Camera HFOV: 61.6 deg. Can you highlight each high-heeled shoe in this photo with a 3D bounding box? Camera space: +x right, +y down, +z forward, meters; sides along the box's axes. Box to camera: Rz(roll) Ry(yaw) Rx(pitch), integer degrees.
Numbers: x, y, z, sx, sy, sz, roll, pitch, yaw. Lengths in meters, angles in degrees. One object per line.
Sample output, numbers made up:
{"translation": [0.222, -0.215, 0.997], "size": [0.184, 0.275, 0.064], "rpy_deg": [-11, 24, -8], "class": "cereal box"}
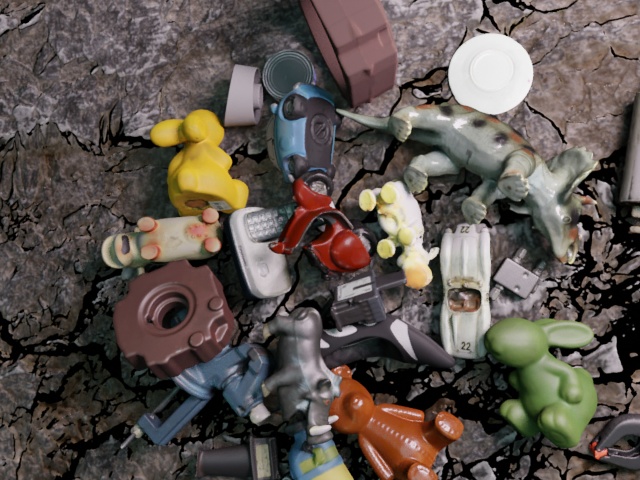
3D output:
{"translation": [0.062, 0.179, 0.804], "size": [0.249, 0.086, 0.145], "rpy_deg": [21, 68, 27], "class": "high-heeled shoe"}

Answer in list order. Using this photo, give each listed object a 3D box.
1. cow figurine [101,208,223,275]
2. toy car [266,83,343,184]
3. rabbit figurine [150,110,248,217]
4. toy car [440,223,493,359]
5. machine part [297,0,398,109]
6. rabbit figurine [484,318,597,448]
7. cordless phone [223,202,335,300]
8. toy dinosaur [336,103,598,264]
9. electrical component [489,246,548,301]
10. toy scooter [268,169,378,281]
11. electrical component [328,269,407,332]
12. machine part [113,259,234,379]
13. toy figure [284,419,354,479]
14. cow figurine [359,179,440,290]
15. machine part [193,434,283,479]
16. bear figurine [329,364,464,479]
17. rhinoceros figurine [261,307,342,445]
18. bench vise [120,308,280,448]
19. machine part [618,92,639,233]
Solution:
{"translation": [-0.254, 0.005, 0.869], "size": [0.195, 0.127, 0.085], "rpy_deg": [-10, 80, -7], "class": "cow figurine"}
{"translation": [-0.034, -0.159, 0.850], "size": [0.103, 0.109, 0.161], "rpy_deg": [4, 91, 44], "class": "toy car"}
{"translation": [-0.199, -0.136, 0.860], "size": [0.122, 0.162, 0.173], "rpy_deg": [-6, 67, 20], "class": "rabbit figurine"}
{"translation": [0.218, 0.075, 0.803], "size": [0.074, 0.056, 0.201], "rpy_deg": [-1, 86, 26], "class": "toy car"}
{"translation": [0.038, -0.315, 0.796], "size": [0.087, 0.201, 0.201], "rpy_deg": [-26, 82, 4], "class": "machine part"}
{"translation": [0.309, 0.173, 0.747], "size": [0.159, 0.121, 0.170], "rpy_deg": [-38, 96, -13], "class": "rabbit figurine"}
{"translation": [-0.052, 0.009, 0.856], "size": [0.184, 0.088, 0.146], "rpy_deg": [-16, 83, -12], "class": "cordless phone"}
{"translation": [0.230, -0.132, 0.794], "size": [0.405, 0.131, 0.192], "rpy_deg": [41, 48, 22], "class": "toy dinosaur"}
{"translation": [0.299, 0.060, 0.817], "size": [0.063, 0.021, 0.094], "rpy_deg": [34, 91, 9], "class": "electrical component"}
{"translation": [-0.002, -0.002, 0.805], "size": [0.135, 0.075, 0.183], "rpy_deg": [-46, 116, -16], "class": "toy scooter"}
{"translation": [0.073, 0.082, 0.791], "size": [0.119, 0.075, 0.047], "rpy_deg": [-19, 119, 7], "class": "electrical component"}
{"translation": [-0.218, 0.112, 0.793], "size": [0.179, 0.056, 0.179], "rpy_deg": [-5, 55, 8], "class": "machine part"}
{"translation": [0.008, 0.356, 0.804], "size": [0.089, 0.082, 0.180], "rpy_deg": [-32, 67, 19], "class": "toy figure"}
{"translation": [0.131, -0.011, 0.821], "size": [0.068, 0.098, 0.167], "rpy_deg": [-22, 90, 34], "class": "cow figurine"}
{"translation": [-0.132, 0.352, 0.857], "size": [0.139, 0.039, 0.084], "rpy_deg": [-9, 92, 6], "class": "machine part"}
{"translation": [0.086, 0.266, 0.787], "size": [0.196, 0.132, 0.120], "rpy_deg": [38, 62, 6], "class": "bear figurine"}
{"translation": [-0.022, 0.192, 0.769], "size": [0.112, 0.073, 0.190], "rpy_deg": [-9, 80, 11], "class": "rhinoceros figurine"}
{"translation": [-0.188, 0.232, 0.826], "size": [0.240, 0.129, 0.224], "rpy_deg": [-45, 80, 1], "class": "bench vise"}
{"translation": [0.486, -0.128, 0.774], "size": [0.079, 0.079, 0.243], "rpy_deg": [9, 86, 9], "class": "machine part"}
